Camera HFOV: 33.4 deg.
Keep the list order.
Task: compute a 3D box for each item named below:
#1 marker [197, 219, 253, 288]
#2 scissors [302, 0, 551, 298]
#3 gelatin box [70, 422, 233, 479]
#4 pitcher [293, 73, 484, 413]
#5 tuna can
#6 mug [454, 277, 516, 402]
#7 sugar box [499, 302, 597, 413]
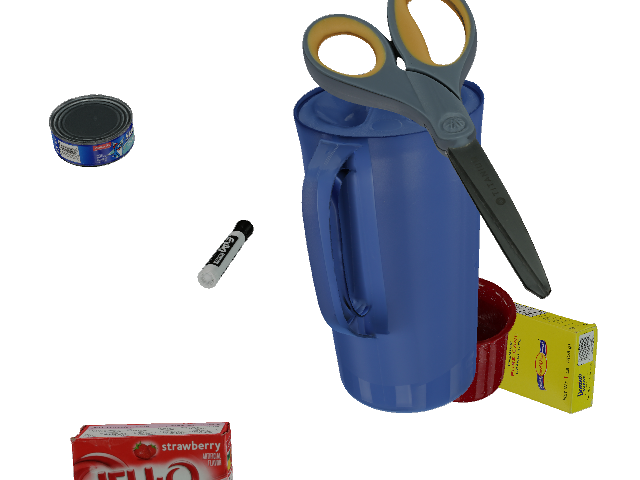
[{"bbox_3d":[-0.090,0.011,1.042,0.020,0.020,0.121,0,25,16],"label":"marker"},{"bbox_3d":[0.042,-0.052,0.495,0.096,0.201,0.016,-6,-38,4],"label":"scissors"},{"bbox_3d":[-0.094,0.143,0.606,0.089,0.073,0.030,-2,6,3],"label":"gelatin box"},{"bbox_3d":[0.052,0.008,0.788,0.149,0.243,0.145,-12,27,-11],"label":"pitcher"},{"bbox_3d":[-0.238,-0.115,1.114,0.086,0.034,0.086,0,42,-1],"label":"tuna can"},{"bbox_3d":[0.127,0.084,0.977,0.093,0.081,0.117,-4,39,-1],"label":"mug"},{"bbox_3d":[0.218,0.119,1.176,0.048,0.093,0.177,-9,16,-42],"label":"sugar box"}]
